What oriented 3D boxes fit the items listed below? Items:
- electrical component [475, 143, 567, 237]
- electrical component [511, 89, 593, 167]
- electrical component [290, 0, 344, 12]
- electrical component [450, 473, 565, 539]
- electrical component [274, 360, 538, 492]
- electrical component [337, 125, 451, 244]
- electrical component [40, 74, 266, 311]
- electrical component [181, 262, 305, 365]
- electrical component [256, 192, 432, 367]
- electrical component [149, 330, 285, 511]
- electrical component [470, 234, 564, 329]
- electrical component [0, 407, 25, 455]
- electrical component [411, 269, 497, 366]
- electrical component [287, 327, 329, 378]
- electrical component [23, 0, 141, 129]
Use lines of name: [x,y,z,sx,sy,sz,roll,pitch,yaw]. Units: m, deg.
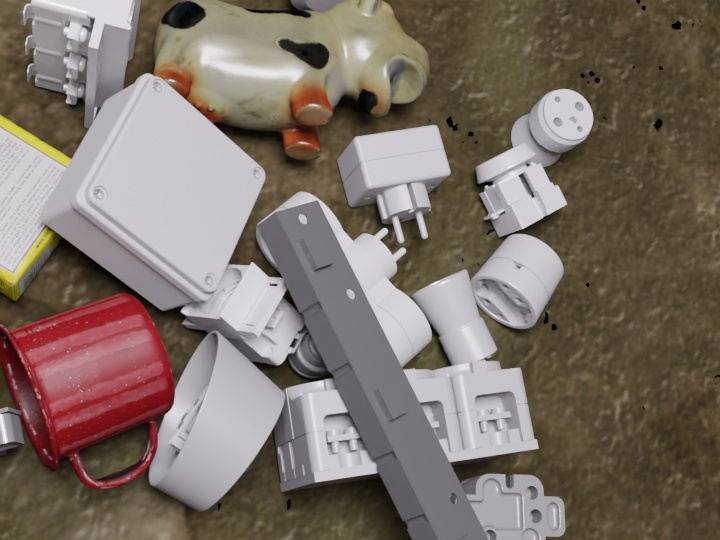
electrical component: [0.117,-0.061,0.806,0.066,0.048,0.055,-28,93,-23]
electrical component: [0.147,-0.108,0.822,0.045,0.055,0.045,5,74,-16]
electrical component: [-0.019,-0.228,0.790,0.080,0.080,0.051,-13,74,-21]
electrical component: [0.090,0.167,0.726,0.078,0.057,0.058,5,74,-17]
electrical component: [0.026,0.101,0.706,0.150,0.089,0.061,-5,77,-19]
electrical component: [0.029,-0.057,0.774,0.066,0.047,0.076,-11,79,-20]
electrical component: [-0.128,-0.048,0.687,0.109,0.056,0.108,41,52,-30]
electrical component: [-0.073,0.029,0.703,0.064,0.081,0.042,44,65,-34]
electrical component: [0.000,0.000,0.743,0.074,0.052,0.138,-40,86,-25]
electrical component: [-0.094,0.096,0.666,0.064,0.099,0.099,38,67,-11]
electrical component: [0.115,0.007,0.781,0.055,0.055,0.047,41,63,-4]
electrical component: [-0.245,0.085,0.638,0.078,0.058,0.057,-16,76,-1]
electrical component: [0.070,0.038,0.765,0.044,0.044,0.065,-25,89,-22]
electrical component: [-0.027,0.052,0.717,0.035,0.061,0.035,5,73,-17]
electrical component: [-0.178,-0.153,0.693,0.063,0.121,0.078,13,72,-12]
